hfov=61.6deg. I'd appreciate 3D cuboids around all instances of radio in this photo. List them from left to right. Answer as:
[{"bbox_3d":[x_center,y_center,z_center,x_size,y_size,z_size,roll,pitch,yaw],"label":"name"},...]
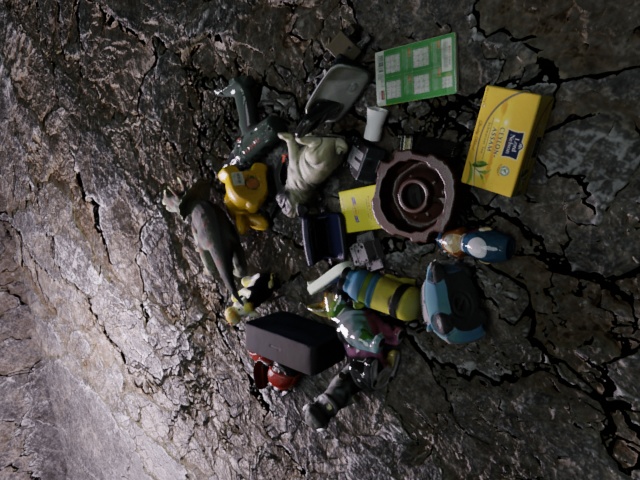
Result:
[{"bbox_3d":[-0.058,0.237,1.270,0.230,0.131,0.073,12,106,40],"label":"radio"}]

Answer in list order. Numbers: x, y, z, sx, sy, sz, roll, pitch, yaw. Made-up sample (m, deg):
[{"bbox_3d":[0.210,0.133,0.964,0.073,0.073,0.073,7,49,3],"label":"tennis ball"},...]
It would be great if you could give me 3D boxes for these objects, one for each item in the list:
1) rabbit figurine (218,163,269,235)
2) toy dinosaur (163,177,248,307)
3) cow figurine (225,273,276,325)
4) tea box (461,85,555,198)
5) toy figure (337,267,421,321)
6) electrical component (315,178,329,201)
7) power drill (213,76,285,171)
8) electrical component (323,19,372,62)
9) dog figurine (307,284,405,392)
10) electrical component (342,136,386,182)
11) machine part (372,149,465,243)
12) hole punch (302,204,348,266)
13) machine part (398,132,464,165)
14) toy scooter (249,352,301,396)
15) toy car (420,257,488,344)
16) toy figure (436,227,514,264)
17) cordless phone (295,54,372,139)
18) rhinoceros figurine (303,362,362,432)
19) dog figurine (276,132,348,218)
[{"bbox_3d":[-0.185,-0.094,1.352,0.173,0.122,0.162,-43,67,58],"label":"rabbit figurine"},{"bbox_3d":[-0.268,-0.023,1.340,0.405,0.131,0.191,45,156,44],"label":"toy dinosaur"},{"bbox_3d":[-0.166,0.145,1.332,0.098,0.167,0.068,-21,113,28],"label":"cow figurine"},{"bbox_3d":[0.314,-0.166,0.906,0.098,0.068,0.169,24,112,37],"label":"tea box"},{"bbox_3d":[0.121,0.110,1.093,0.180,0.089,0.082,20,117,14],"label":"toy figure"},{"bbox_3d":[-0.009,-0.138,1.232,0.063,0.021,0.094,-39,71,38],"label":"electrical component"},{"bbox_3d":[-0.197,-0.286,1.336,0.232,0.086,0.207,-21,80,40],"label":"power drill"},{"bbox_3d":[0.054,-0.407,1.116,0.078,0.045,0.102,39,129,-4],"label":"electrical component"},{"bbox_3d":[0.069,0.202,1.172,0.219,0.108,0.191,28,118,40],"label":"dog figurine"},{"bbox_3d":[0.098,-0.155,1.092,0.119,0.048,0.074,57,134,49],"label":"electrical component"},{"bbox_3d":[0.181,-0.083,0.994,0.180,0.056,0.179,8,103,37],"label":"machine part"},{"bbox_3d":[-0.002,-0.004,1.185,0.116,0.092,0.142,-172,70,-72],"label":"hole punch"},{"bbox_3d":[0.206,-0.166,1.025,0.139,0.039,0.084,9,96,42],"label":"machine part"},{"bbox_3d":[-0.123,0.345,1.388,0.184,0.075,0.135,23,112,41],"label":"toy scooter"},{"bbox_3d":[0.235,0.119,1.010,0.103,0.109,0.161,-36,64,58],"label":"toy car"},{"bbox_3d":[0.274,0.004,0.982,0.155,0.057,0.064,9,79,42],"label":"toy figure"},{"bbox_3d":[0.014,-0.282,1.071,0.089,0.184,0.146,40,131,-2],"label":"cordless phone"},{"bbox_3d":[0.034,0.337,1.168,0.112,0.190,0.073,-42,83,33],"label":"rhinoceros figurine"},{"bbox_3d":[-0.014,-0.133,1.160,0.173,0.121,0.190,21,114,53],"label":"dog figurine"}]
